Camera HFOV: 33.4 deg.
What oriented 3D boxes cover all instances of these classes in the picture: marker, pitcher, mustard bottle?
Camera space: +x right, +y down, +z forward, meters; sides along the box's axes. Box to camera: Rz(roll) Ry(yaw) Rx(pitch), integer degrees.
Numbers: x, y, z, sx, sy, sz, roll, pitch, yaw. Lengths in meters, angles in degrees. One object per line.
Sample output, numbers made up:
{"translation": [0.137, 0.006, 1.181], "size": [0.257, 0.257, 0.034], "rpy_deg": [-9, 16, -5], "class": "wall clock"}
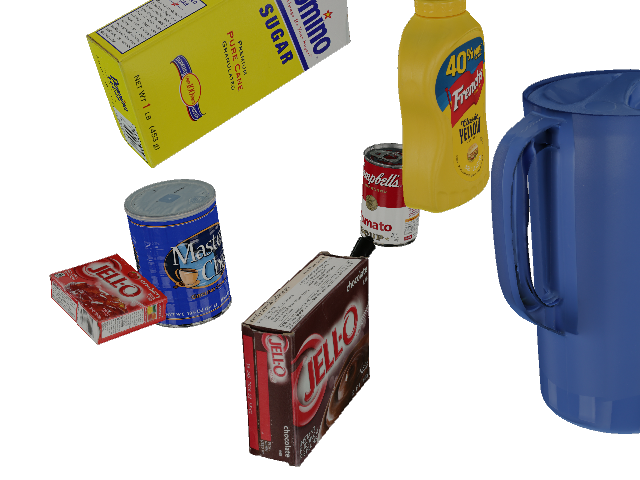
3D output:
{"translation": [0.018, 0.046, 1.023], "size": [0.020, 0.121, 0.020], "rpy_deg": [29, -18, 10], "class": "marker"}
{"translation": [0.199, 0.010, 0.741], "size": [0.149, 0.243, 0.145], "rpy_deg": [1, 21, 14], "class": "pitcher"}
{"translation": [0.101, -0.126, 0.875], "size": [0.058, 0.191, 0.096], "rpy_deg": [15, 32, 37], "class": "mustard bottle"}

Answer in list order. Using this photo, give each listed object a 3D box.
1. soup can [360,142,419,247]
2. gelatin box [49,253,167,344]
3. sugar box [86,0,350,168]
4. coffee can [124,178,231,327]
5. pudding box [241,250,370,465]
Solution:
{"translation": [0.080, -0.052, 1.218], "size": [0.068, 0.102, 0.068], "rpy_deg": [2, 27, -1], "class": "soup can"}
{"translation": [-0.195, 0.051, 0.980], "size": [0.073, 0.030, 0.089], "rpy_deg": [-19, 40, -37], "class": "gelatin box"}
{"translation": [-0.060, -0.132, 0.703], "size": [0.176, 0.093, 0.048], "rpy_deg": [-34, 54, -19], "class": "sugar box"}
{"translation": [-0.161, 0.014, 1.218], "size": [0.103, 0.140, 0.103], "rpy_deg": [-5, 26, 2], "class": "coffee can"}
{"translation": [-0.006, 0.069, 0.653], "size": [0.039, 0.090, 0.113], "rpy_deg": [9, 26, 21], "class": "pudding box"}
